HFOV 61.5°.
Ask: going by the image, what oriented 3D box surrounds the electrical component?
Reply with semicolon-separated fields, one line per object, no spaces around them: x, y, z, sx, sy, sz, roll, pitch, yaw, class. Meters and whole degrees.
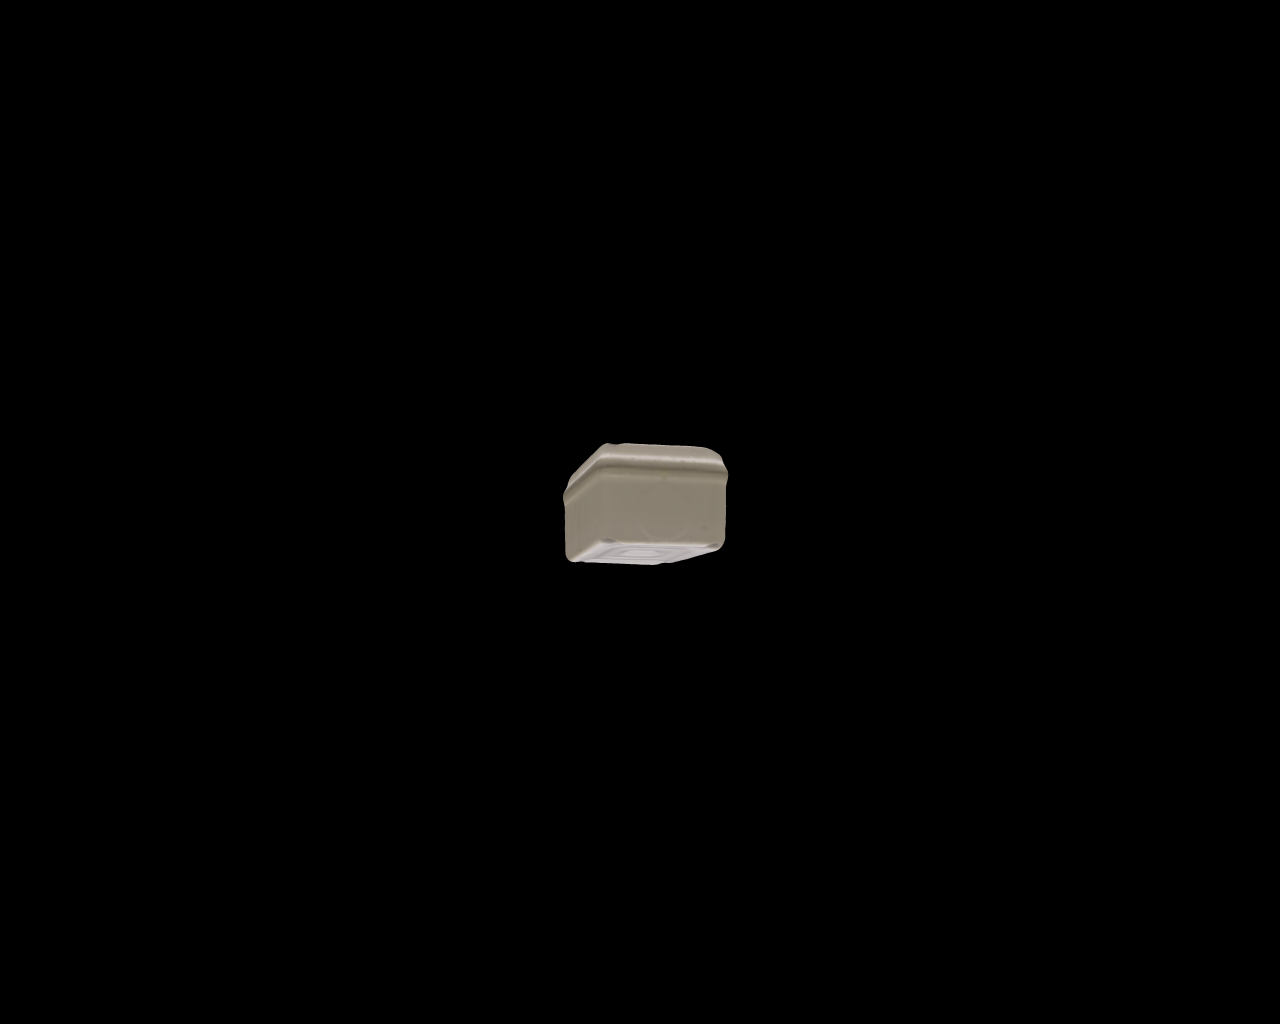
0.001;-0.003;0.650;0.078;0.057;0.113;3;-10;-15;electrical component
